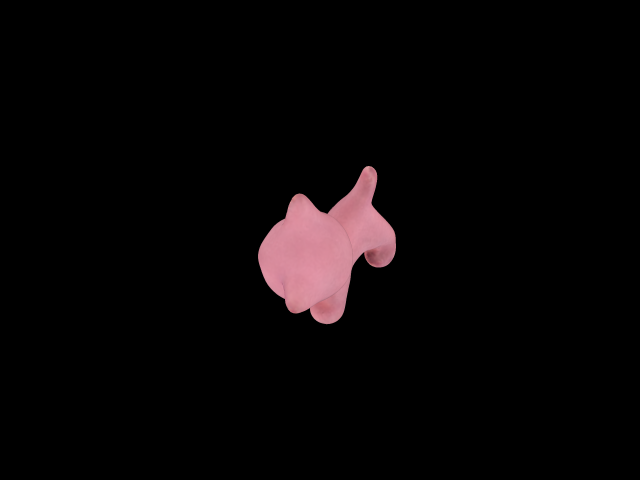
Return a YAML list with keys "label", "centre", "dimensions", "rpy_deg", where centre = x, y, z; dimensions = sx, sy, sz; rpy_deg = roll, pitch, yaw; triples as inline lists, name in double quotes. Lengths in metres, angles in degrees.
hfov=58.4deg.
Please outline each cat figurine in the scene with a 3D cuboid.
- label: "cat figurine"
  centre: [0.004, 0.001, 0.400]
  dimensions: [0.067, 0.118, 0.128]
  rpy_deg: [32, 64, 18]
